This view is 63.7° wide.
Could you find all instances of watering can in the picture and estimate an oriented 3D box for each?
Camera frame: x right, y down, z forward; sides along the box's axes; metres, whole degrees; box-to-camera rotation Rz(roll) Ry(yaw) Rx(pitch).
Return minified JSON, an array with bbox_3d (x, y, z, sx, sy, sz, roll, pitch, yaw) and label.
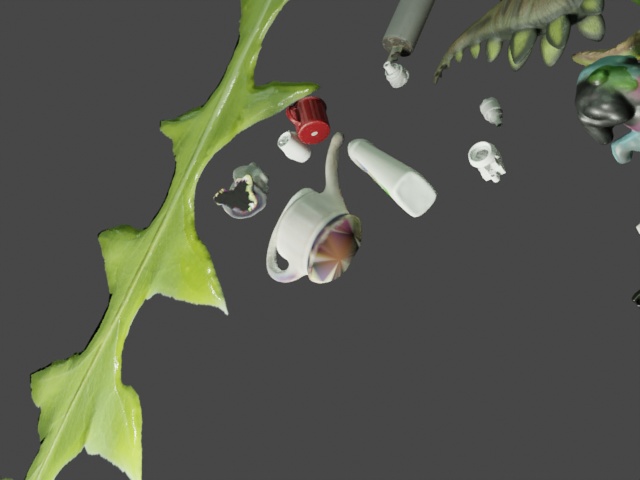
[{"bbox_3d":[0.003,-0.054,1.075,0.227,0.103,0.347,34,95,48],"label":"watering can"}]

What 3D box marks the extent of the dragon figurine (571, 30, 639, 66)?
[{"bbox_3d":[0.500,-0.293,0.663,0.412,0.240,0.123,14,82,45],"label":"dragon figurine"}]

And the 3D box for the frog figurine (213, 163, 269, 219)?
[{"bbox_3d":[-0.187,-0.129,1.334,0.136,0.122,0.162,-51,5,20],"label":"frog figurine"}]
